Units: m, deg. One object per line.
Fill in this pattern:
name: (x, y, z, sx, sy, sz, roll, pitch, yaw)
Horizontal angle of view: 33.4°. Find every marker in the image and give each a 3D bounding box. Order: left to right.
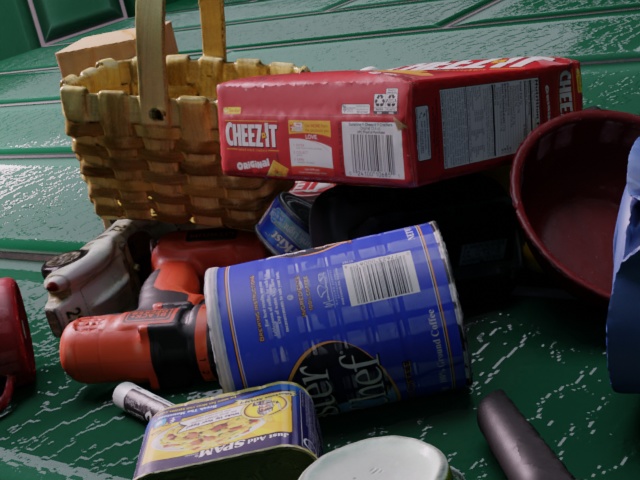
marker: (-0.093, 0.112, 0.668, 0.020, 0.020, 0.121, -26, 23, -33)

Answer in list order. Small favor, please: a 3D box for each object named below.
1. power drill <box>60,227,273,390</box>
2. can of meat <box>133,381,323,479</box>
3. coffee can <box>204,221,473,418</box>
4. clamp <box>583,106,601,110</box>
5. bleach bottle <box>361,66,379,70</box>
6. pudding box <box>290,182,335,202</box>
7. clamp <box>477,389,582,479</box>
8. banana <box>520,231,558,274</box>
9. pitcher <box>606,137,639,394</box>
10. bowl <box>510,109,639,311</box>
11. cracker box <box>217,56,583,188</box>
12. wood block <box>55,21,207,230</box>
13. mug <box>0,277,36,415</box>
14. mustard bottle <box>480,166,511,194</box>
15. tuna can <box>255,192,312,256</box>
power drill: (-0.078, 0.045, 0.788, 0.184, 0.057, 0.187, -3, 19, 9)
can of meat: (-0.047, 0.120, 0.558, 0.102, 0.057, 0.084, -12, 17, 2)
coffee can: (0.011, 0.052, 0.639, 0.140, 0.103, 0.103, -12, 19, 1)
clamp: (0.186, -0.099, 1.053, 0.171, 0.039, 0.120, -27, 22, -34)
bleach bottle: (-0.004, -0.115, 1.135, 0.102, 0.068, 0.251, -43, 12, -17)
pudding box: (-0.032, -0.037, 1.018, 0.114, 0.039, 0.089, -3, 21, 25)
clamp: (0.114, 0.123, 0.472, 0.165, 0.036, 0.209, 2, 22, 35)
banana: (0.186, -0.020, 0.804, 0.197, 0.037, 0.070, -42, -3, -46)
pitcher: (0.268, 0.025, 0.514, 0.243, 0.145, 0.149, 6, 30, 24)
bowl: (0.194, -0.008, 0.696, 0.162, 0.055, 0.162, 5, 53, -7)
cracker box: (0.060, -0.087, 0.743, 0.164, 0.072, 0.213, 6, 14, 41)
wood block: (-0.165, -0.089, 0.998, 0.090, 0.206, 0.090, -9, 19, 9)
mug: (-0.252, 0.082, 0.770, 0.081, 0.093, 0.117, -11, 49, -11)
mustard bottle: (0.149, -0.066, 0.877, 0.096, 0.058, 0.192, -35, 11, -25)
tuna can: (-0.005, 0.001, 0.808, 0.034, 0.086, 0.086, -55, 14, 12)
